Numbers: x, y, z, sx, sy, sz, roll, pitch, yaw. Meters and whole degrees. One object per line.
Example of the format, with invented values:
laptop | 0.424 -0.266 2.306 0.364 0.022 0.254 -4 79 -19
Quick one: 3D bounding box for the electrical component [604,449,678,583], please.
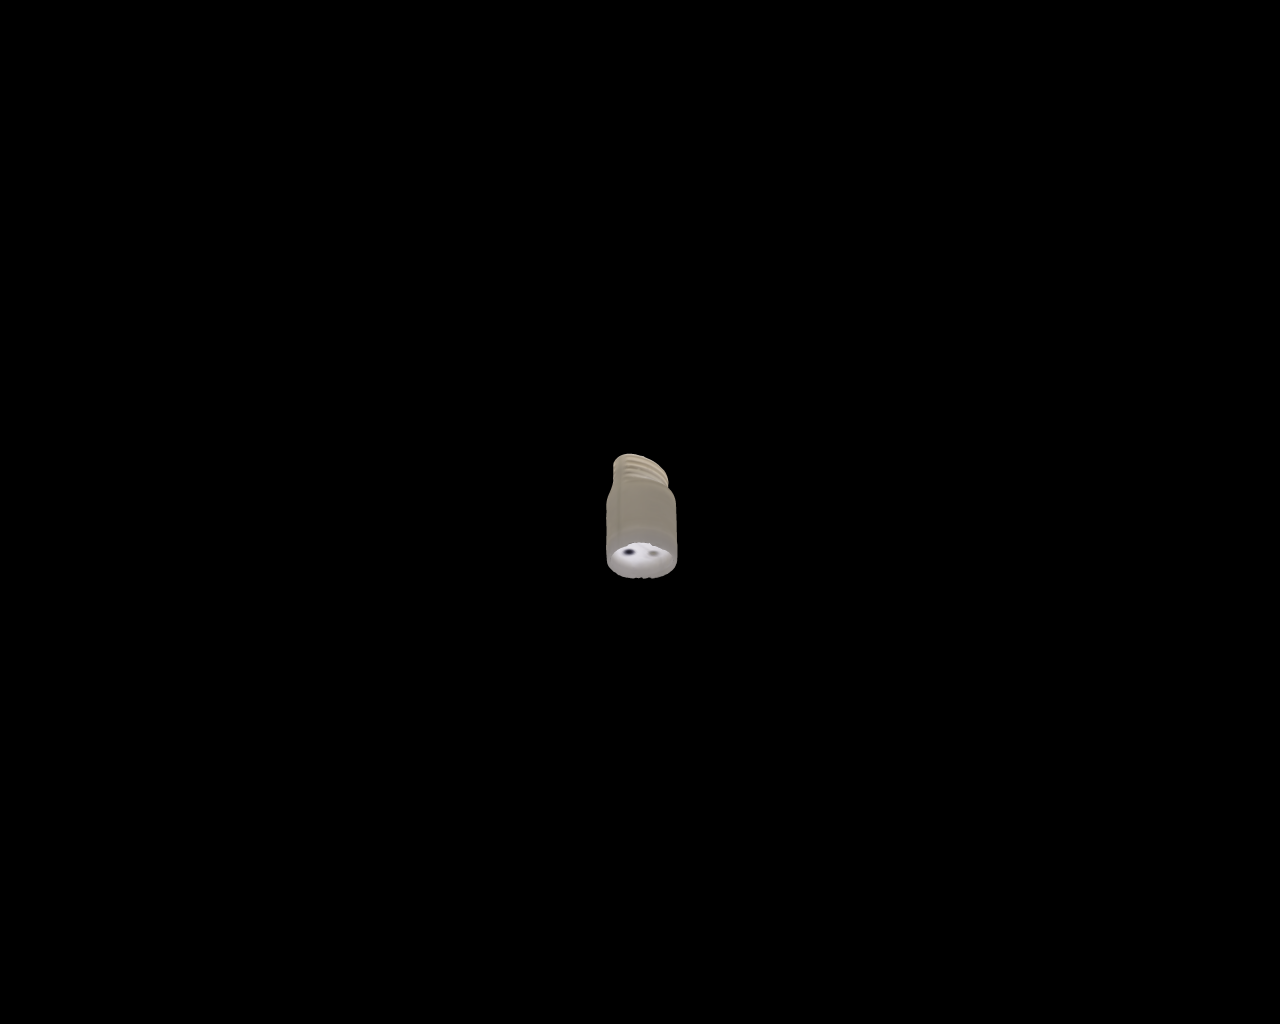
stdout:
electrical component | 0.001 -0.003 0.650 0.043 0.081 0.043 0 -34 0
